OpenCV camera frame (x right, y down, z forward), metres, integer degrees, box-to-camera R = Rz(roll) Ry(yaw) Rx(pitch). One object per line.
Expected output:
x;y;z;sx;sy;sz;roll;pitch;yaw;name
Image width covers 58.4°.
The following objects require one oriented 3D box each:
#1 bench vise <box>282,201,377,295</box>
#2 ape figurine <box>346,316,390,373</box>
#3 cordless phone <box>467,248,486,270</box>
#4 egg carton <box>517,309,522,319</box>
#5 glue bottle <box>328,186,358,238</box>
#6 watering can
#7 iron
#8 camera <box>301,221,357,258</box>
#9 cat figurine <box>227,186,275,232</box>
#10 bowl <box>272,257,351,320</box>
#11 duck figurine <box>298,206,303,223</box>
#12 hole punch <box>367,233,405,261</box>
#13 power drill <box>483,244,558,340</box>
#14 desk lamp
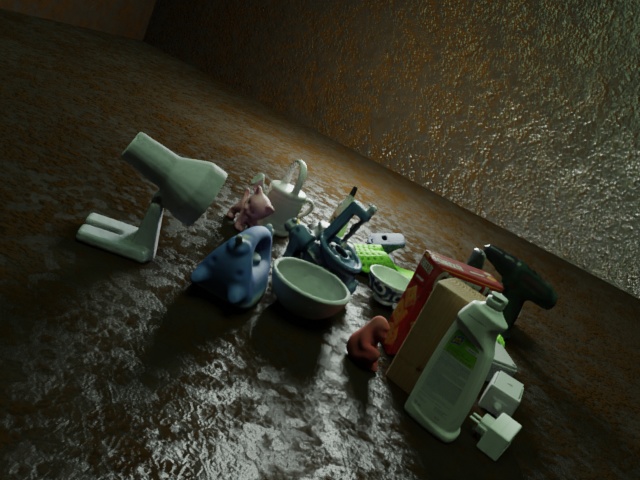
0.020;-0.004;1.257;0.207;0.219;0.121;25;18;-2;bench vise
0.096;0.182;1.049;0.076;0.092;0.078;32;19;19;ape figurine
0.378;0.092;1.538;0.094;0.185;0.147;18;19;-25;cordless phone
0.513;0.194;1.630;0.107;0.069;0.151;34;19;23;egg carton
0.063;-0.073;1.587;0.037;0.173;0.078;17;20;-26;glue bottle
-0.092;-0.115;1.458;0.173;0.194;0.100;6;26;-47;watering can
-0.134;0.028;1.080;0.118;0.141;0.259;28;18;7;iron
0.013;0.005;1.417;0.143;0.101;0.136;21;18;-16;camera
-0.163;-0.081;1.387;0.067;0.117;0.127;13;22;-36;cat figurine
-0.028;0.106;1.119;0.167;0.074;0.167;24;18;-8;bowl
-0.085;-0.097;1.594;0.078;0.086;0.104;9;24;-42;duck figurine
0.184;0.015;1.641;0.101;0.091;0.108;24;18;-7;hole punch
0.489;0.146;1.504;0.229;0.208;0.076;27;18;3;power drill
-0.294;-0.071;1.020;0.204;0.213;0.117;21;18;-17;desk lamp
